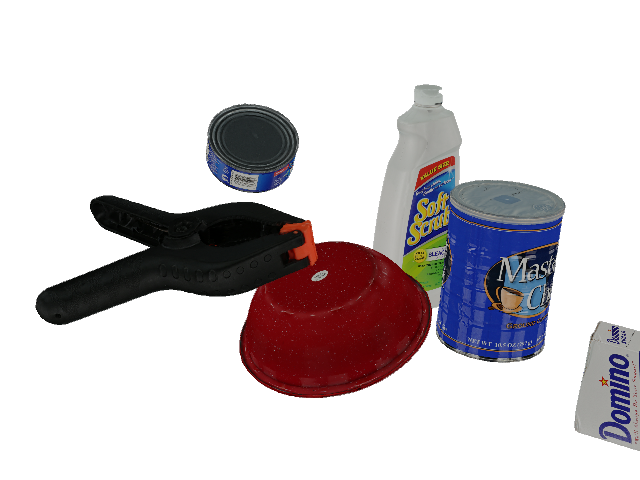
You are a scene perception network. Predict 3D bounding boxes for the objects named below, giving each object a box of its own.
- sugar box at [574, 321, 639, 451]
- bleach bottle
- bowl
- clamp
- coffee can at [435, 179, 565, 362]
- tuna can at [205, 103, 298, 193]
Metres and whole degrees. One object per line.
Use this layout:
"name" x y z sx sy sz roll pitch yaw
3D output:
"sugar box" 0.301 0.135 0.865 0.176 0.093 0.048 13 25 20
"bleach bottle" 0.106 -0.047 1.196 0.102 0.251 0.068 -8 22 -27
"bowl" 0.006 0.050 0.857 0.162 0.055 0.162 -11 36 8
"clamp" -0.091 0.012 0.665 0.172 0.039 0.120 0 42 21
"coffee can" 0.164 0.026 0.981 0.103 0.140 0.103 3 21 -1
"tuna can" -0.065 -0.086 1.006 0.086 0.086 0.034 0 -37 -12
